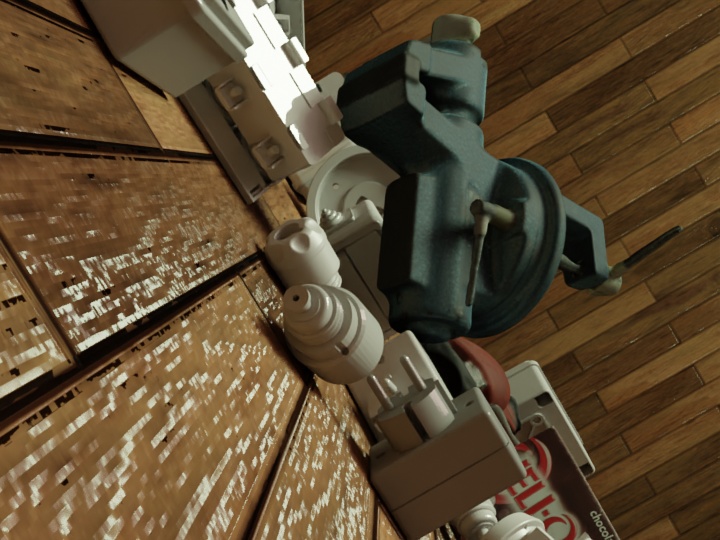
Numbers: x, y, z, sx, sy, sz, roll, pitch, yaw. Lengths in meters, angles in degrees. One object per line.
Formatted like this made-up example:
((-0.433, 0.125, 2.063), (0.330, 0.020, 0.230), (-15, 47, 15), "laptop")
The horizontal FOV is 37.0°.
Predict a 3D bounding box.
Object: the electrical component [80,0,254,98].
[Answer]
((-0.110, -0.152, 0.539), (0.108, 0.056, 0.109), (59, 4, 3), "electrical component")

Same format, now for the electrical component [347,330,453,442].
((0.027, 0.078, 0.596), (0.083, 0.047, 0.075), (60, 3, 23), "electrical component")

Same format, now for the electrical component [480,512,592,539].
((0.096, 0.174, 0.605), (0.057, 0.078, 0.058), (39, -10, 37), "electrical component")

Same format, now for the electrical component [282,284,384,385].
((-0.016, 0.026, 0.502), (0.040, 0.040, 0.078), (61, 5, 27), "electrical component")

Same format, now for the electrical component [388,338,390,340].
((0.014, 0.020, 0.815), (0.066, 0.055, 0.048), (61, 5, 30), "electrical component")

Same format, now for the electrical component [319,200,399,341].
((0.000, 0.000, 0.743), (0.096, 0.062, 0.061), (58, 4, -19), "electrical component")

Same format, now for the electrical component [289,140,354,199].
((-0.031, -0.106, 1.023), (0.057, 0.078, 0.113), (56, 4, 4), "electrical component")

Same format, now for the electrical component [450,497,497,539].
((0.064, 0.138, 0.663), (0.040, 0.040, 0.078), (55, 5, -43), "electrical component")

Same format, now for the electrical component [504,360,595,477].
((0.135, 0.153, 0.954), (0.108, 0.109, 0.056), (57, 7, -26), "electrical component")

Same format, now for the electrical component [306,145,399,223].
((0.008, -0.052, 0.941), (0.108, 0.108, 0.060), (59, -2, 4), "electrical component")

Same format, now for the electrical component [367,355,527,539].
((0.032, 0.079, 0.528), (0.076, 0.066, 0.047), (59, 4, -8), "electrical component")

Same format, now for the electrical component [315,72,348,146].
((-0.043, -0.113, 0.850), (0.050, 0.089, 0.055), (59, 4, -8), "electrical component")

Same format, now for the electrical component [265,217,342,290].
((-0.026, 0.003, 0.598), (0.061, 0.035, 0.035), (60, 3, -28), "electrical component")

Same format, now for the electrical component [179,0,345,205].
((-0.067, -0.113, 0.644), (0.121, 0.063, 0.078), (58, 45, -15), "electrical component")

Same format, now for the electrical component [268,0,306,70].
((-0.082, -0.180, 0.779), (0.121, 0.079, 0.063), (92, 3, -54), "electrical component")
